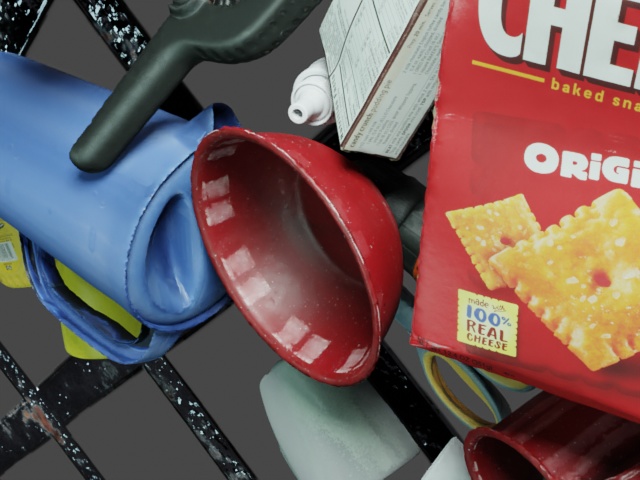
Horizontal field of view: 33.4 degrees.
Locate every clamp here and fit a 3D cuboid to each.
[{"bbox_3d":[-0.071,-0.145,0.610,0.210,0.036,0.164,-22,66,32],"label":"clamp"}]

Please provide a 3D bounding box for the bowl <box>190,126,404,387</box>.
[{"bbox_3d":[-0.004,0.001,0.604,0.162,0.055,0.162,38,144,34],"label":"bowl"}]

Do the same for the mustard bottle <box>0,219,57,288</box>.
[{"bbox_3d":[-0.269,-0.055,0.880,0.096,0.058,0.191,-4,116,44],"label":"mustard bottle"}]

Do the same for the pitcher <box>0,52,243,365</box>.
[{"bbox_3d":[-0.163,-0.035,0.737,0.243,0.149,0.145,27,153,32],"label":"pitcher"}]

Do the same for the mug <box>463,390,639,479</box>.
[{"bbox_3d":[0.145,0.121,0.580,0.093,0.081,0.117,60,158,-1],"label":"mug"}]

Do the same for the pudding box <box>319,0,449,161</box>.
[{"bbox_3d":[0.039,-0.109,0.525,0.114,0.039,0.090,119,149,-48],"label":"pudding box"}]

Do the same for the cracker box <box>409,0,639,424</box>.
[{"bbox_3d":[0.129,-0.026,0.425,0.164,0.072,0.214,18,132,20],"label":"cracker box"}]

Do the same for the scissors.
[{"bbox_3d":[0.064,0.037,0.666,0.202,0.016,0.096,54,139,-2],"label":"scissors"}]

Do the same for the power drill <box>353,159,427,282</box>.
[{"bbox_3d":[0.096,-0.034,0.553,0.184,0.057,0.188,37,140,20],"label":"power drill"}]
